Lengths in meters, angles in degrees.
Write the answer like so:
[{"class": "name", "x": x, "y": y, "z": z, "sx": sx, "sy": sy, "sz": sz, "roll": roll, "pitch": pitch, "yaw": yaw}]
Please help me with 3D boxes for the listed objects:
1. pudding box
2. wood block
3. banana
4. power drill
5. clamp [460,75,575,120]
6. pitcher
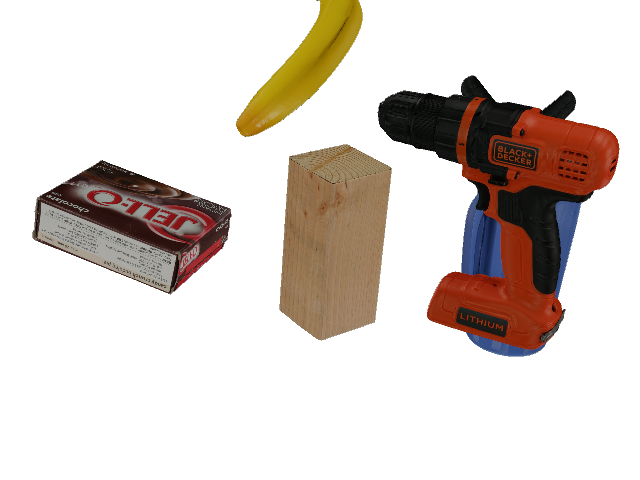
[{"class": "pudding box", "x": -0.132, "y": -0.012, "z": 0.758, "sx": 0.113, "sy": 0.039, "sz": 0.090, "roll": 19, "pitch": 25, "yaw": 12}, {"class": "wood block", "x": 0.015, "y": 0.002, "z": 1.277, "sx": 0.090, "sy": 0.206, "sz": 0.090, "roll": -15, "pitch": 32, "yaw": -34}, {"class": "banana", "x": -0.007, "y": -0.158, "z": 0.899, "sx": 0.070, "sy": 0.197, "sz": 0.037, "roll": -19, "pitch": -57, "yaw": 42}, {"class": "power drill", "x": 0.126, "y": -0.018, "z": 0.821, "sx": 0.185, "sy": 0.188, "sz": 0.057, "roll": 17, "pitch": 34, "yaw": 26}, {"class": "clamp", "x": 0.190, "y": -0.109, "z": 1.087, "sx": 0.120, "sy": 0.039, "sz": 0.171, "roll": 12, "pitch": 45, "yaw": 14}, {"class": "pitcher", "x": 0.245, "y": 0.024, "z": 1.355, "sx": 0.149, "sy": 0.243, "sz": 0.145, "roll": 5, "pitch": 24, "yaw": 1}]
